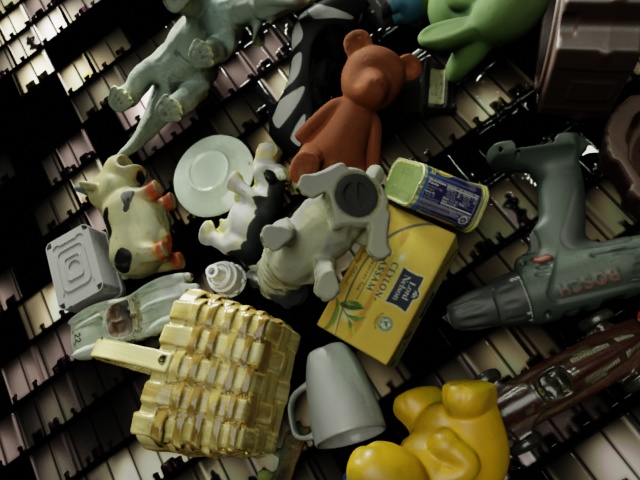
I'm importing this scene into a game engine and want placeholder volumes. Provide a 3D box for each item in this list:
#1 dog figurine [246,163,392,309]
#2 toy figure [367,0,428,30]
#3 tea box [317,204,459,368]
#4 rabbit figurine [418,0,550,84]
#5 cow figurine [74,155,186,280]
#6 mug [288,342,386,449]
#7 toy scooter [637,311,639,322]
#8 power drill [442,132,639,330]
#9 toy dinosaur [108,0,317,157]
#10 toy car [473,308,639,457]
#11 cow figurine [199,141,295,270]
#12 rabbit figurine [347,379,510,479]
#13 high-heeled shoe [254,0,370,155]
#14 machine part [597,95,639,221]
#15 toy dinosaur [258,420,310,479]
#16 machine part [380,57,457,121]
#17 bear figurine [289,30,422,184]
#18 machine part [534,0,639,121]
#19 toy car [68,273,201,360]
[{"bbox_3d":[-0.005,-0.003,0.638,0.172,0.190,0.121,-36,91,-16],"label":"dog figurine"},{"bbox_3d":[0.155,-0.350,0.741,0.180,0.082,0.089,-32,86,-3],"label":"toy figure"},{"bbox_3d":[0.084,0.055,0.642,0.098,0.068,0.169,25,81,23],"label":"tea box"},{"bbox_3d":[0.191,-0.277,0.643,0.159,0.121,0.170,-44,28,13],"label":"rabbit figurine"},{"bbox_3d":[-0.277,-0.035,0.777,0.127,0.085,0.195,-18,70,5],"label":"cow figurine"},{"bbox_3d":[0.013,0.180,0.624,0.110,0.080,0.107,-25,56,19],"label":"mug"},{"bbox_3d":[0.389,0.054,0.530,0.135,0.075,0.183,19,84,-1],"label":"toy scooter"},{"bbox_3d":[0.243,-0.011,0.607,0.232,0.086,0.207,-9,67,13],"label":"power drill"},{"bbox_3d":[-0.183,-0.266,0.787,0.405,0.192,0.131,-33,100,34],"label":"toy dinosaur"},{"bbox_3d":[0.257,0.148,0.568,0.202,0.053,0.089,-31,64,7],"label":"toy car"},{"bbox_3d":[-0.081,-0.048,0.724,0.098,0.068,0.167,28,86,17],"label":"cow figurine"},{"bbox_3d":[0.097,0.228,0.527,0.122,0.173,0.162,-15,81,49],"label":"rabbit figurine"},{"bbox_3d":[0.014,-0.235,0.750,0.249,0.086,0.145,-44,69,6],"label":"high-heeled shoe"},{"bbox_3d":[0.408,-0.095,0.595,0.179,0.056,0.179,-5,72,15],"label":"machine part"},{"bbox_3d":[-0.110,0.424,0.572,0.199,0.105,0.471,8,67,27],"label":"toy dinosaur"},{"bbox_3d":[0.114,-0.203,0.731,0.139,0.039,0.084,-1,81,15],"label":"machine part"},{"bbox_3d":[0.049,-0.152,0.667,0.120,0.132,0.195,26,108,-13],"label":"bear figurine"},{"bbox_3d":[0.298,-0.253,0.598,0.087,0.201,0.201,9,77,16],"label":"machine part"},{"bbox_3d":[-0.252,0.106,0.736,0.202,0.056,0.073,-22,68,10],"label":"toy car"}]
